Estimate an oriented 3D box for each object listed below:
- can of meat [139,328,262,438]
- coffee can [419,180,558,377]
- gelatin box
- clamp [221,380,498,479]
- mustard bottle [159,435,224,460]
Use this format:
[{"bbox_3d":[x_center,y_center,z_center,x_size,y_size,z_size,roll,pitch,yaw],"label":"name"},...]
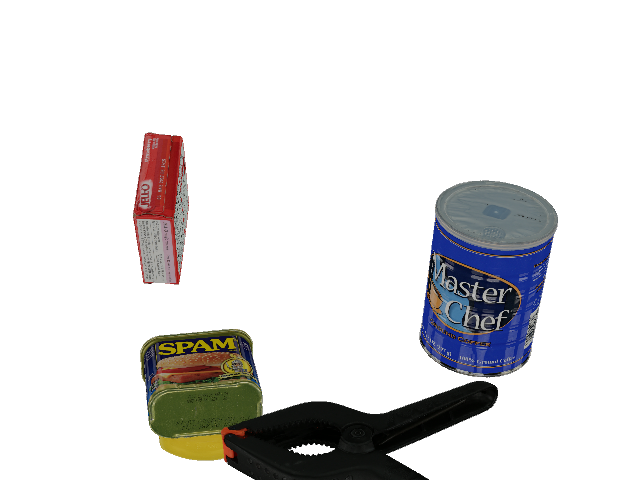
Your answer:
[{"bbox_3d":[-0.104,0.125,0.929,0.102,0.057,0.084,-4,27,-10],"label":"can of meat"},{"bbox_3d":[0.144,0.033,0.932,0.103,0.140,0.103,2,33,-2],"label":"coffee can"},{"bbox_3d":[-0.114,-0.022,0.767,0.030,0.073,0.089,2,-34,-1],"label":"gelatin box"},{"bbox_3d":[0.034,0.149,0.780,0.210,0.036,0.164,5,29,14],"label":"clamp"},{"bbox_3d":[-0.136,0.192,1.314,0.096,0.058,0.191,2,25,2],"label":"mustard bottle"}]
